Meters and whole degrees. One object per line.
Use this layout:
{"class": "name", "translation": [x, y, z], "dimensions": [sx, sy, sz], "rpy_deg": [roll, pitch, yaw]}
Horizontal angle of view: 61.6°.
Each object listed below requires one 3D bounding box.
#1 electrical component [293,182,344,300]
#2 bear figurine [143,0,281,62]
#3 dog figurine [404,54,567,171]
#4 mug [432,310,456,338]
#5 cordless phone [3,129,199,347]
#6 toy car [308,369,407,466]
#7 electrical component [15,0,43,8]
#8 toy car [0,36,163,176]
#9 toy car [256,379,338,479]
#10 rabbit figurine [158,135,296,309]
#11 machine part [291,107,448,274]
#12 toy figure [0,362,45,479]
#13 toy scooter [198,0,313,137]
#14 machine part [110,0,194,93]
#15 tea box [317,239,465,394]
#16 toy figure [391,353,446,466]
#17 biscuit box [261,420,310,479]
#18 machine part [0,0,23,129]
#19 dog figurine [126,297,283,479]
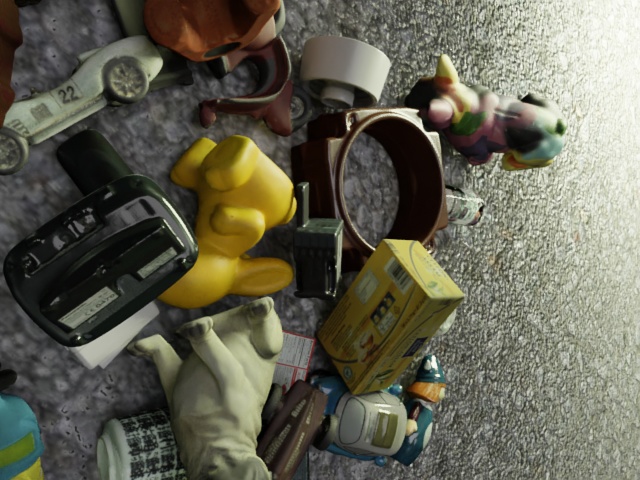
{"class": "electrical component", "translation": [-0.001, -0.002, 0.583], "dimensions": [0.048, 0.075, 0.119], "rpy_deg": [4, 101, 8]}
{"class": "bear figurine", "translation": [-0.120, -0.269, 0.482], "dimensions": [0.120, 0.132, 0.195], "rpy_deg": [-18, 100, -6]}
{"class": "dog figurine", "translation": [0.230, -0.178, 0.761], "dimensions": [0.219, 0.192, 0.108], "rpy_deg": [16, 87, -50]}
{"class": "mug", "translation": [0.122, 0.083, 0.720], "dimensions": [0.081, 0.107, 0.109], "rpy_deg": [-41, 115, -30]}
{"class": "cordless phone", "translation": [-0.209, -0.016, 0.467], "dimensions": [0.146, 0.184, 0.088], "rpy_deg": [-37, 155, -13]}
{"class": "toy car", "translation": [0.055, 0.222, 0.675], "dimensions": [0.161, 0.103, 0.109], "rpy_deg": [25, 75, -35]}
{"class": "electrical component", "translation": [-0.274, -0.266, 0.464], "dimensions": [0.134, 0.058, 0.114], "rpy_deg": [-29, 105, -33]}
{"class": "toy car", "translation": [-0.230, -0.116, 0.469], "dimensions": [0.202, 0.074, 0.056], "rpy_deg": [-37, 116, -18]}
{"class": "toy car", "translation": [-0.056, 0.243, 0.556], "dimensions": [0.089, 0.053, 0.202], "rpy_deg": [34, 83, -9]}
{"class": "rabbit figurine", "translation": [-0.105, -0.002, 0.559], "dimensions": [0.162, 0.122, 0.173], "rpy_deg": [50, 60, -43]}
{"class": "machine part", "translation": [0.070, -0.066, 0.696], "dimensions": [0.201, 0.087, 0.200], "rpy_deg": [-11, 96, -37]}
{"class": "toy figure", "translation": [-0.277, 0.197, 0.449], "dimensions": [0.089, 0.082, 0.180], "rpy_deg": [-12, 102, -23]}
{"class": "toy scooter", "translation": [-0.089, -0.191, 0.589], "dimensions": [0.135, 0.075, 0.183], "rpy_deg": [-30, 111, -29]}
{"class": "machine part", "translation": [-0.182, -0.219, 0.543], "dimensions": [0.084, 0.039, 0.138], "rpy_deg": [-23, 105, -29]}
{"class": "tea box", "translation": [0.078, 0.092, 0.639], "dimensions": [0.068, 0.098, 0.169], "rpy_deg": [2, 132, -40]}
{"class": "toy figure", "translation": [0.139, 0.238, 0.763], "dimensions": [0.058, 0.064, 0.154], "rpy_deg": [33, 75, -13]}
{"class": "biscuit box", "translation": [-0.050, 0.313, 0.625], "dimensions": [0.063, 0.059, 0.202], "rpy_deg": [-1, 91, -34]}
{"class": "machine part", "translation": [-0.312, -0.142, 0.388], "dimensions": [0.179, 0.056, 0.179], "rpy_deg": [0, 86, -2]}
{"class": "dog figurine", "translation": [-0.076, 0.162, 0.514], "dimensions": [0.172, 0.121, 0.190], "rpy_deg": [-16, 85, -48]}
